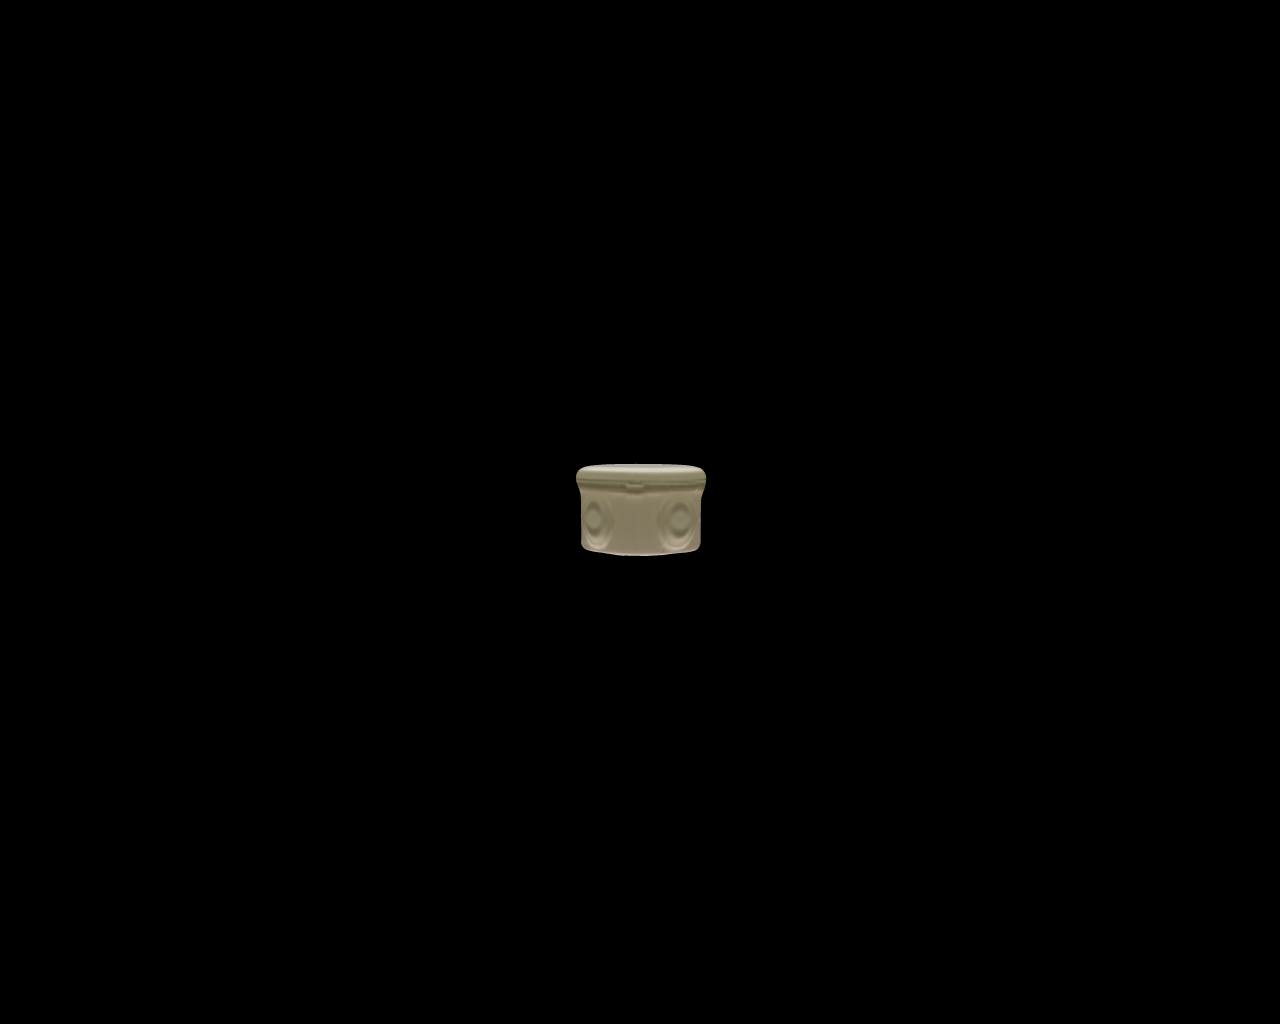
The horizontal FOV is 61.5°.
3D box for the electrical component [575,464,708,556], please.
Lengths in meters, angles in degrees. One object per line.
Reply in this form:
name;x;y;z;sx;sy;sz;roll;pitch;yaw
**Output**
electrical component;0.001;-0.003;0.650;0.080;0.051;0.080;0;5;0
